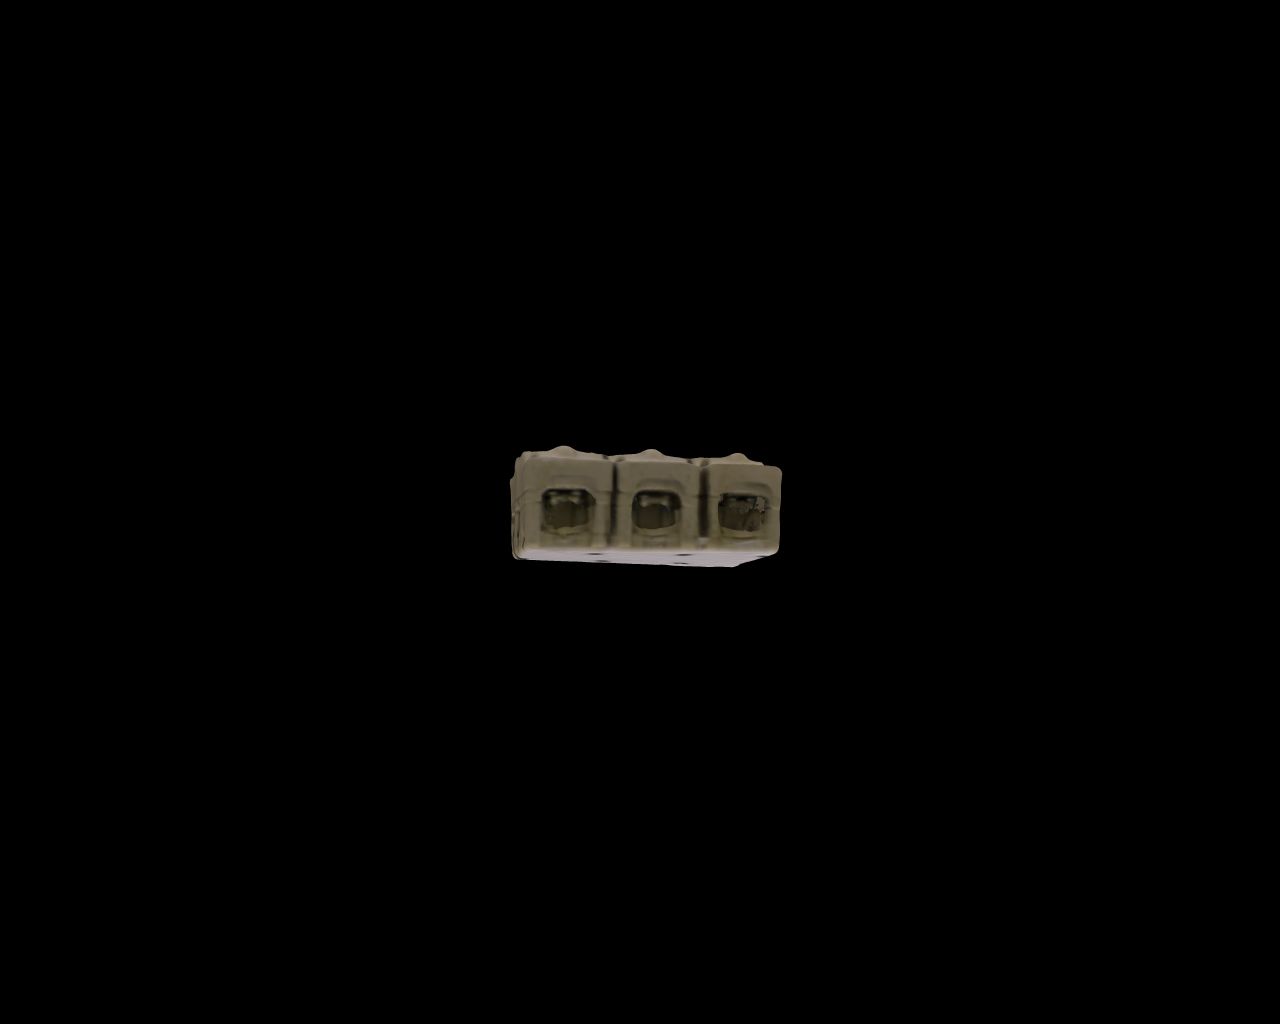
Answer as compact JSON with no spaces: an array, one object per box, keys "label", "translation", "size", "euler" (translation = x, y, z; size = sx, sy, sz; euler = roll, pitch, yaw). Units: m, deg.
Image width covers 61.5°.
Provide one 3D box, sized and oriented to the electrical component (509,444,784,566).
[{"label":"electrical component","translation":[0.001,-0.003,0.650],"size":[0.150,0.061,0.089],"euler":[2,-7,-14]}]
